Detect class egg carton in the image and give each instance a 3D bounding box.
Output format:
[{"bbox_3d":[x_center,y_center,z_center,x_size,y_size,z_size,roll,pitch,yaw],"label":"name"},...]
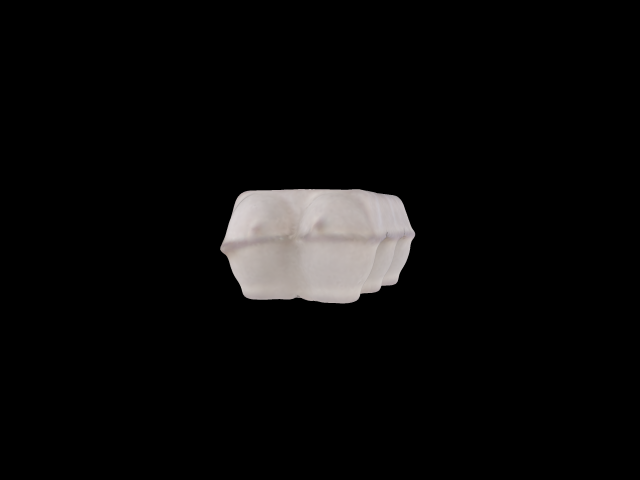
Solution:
[{"bbox_3d":[0.004,0.001,0.400,0.107,0.069,0.151,1,2,20],"label":"egg carton"}]
